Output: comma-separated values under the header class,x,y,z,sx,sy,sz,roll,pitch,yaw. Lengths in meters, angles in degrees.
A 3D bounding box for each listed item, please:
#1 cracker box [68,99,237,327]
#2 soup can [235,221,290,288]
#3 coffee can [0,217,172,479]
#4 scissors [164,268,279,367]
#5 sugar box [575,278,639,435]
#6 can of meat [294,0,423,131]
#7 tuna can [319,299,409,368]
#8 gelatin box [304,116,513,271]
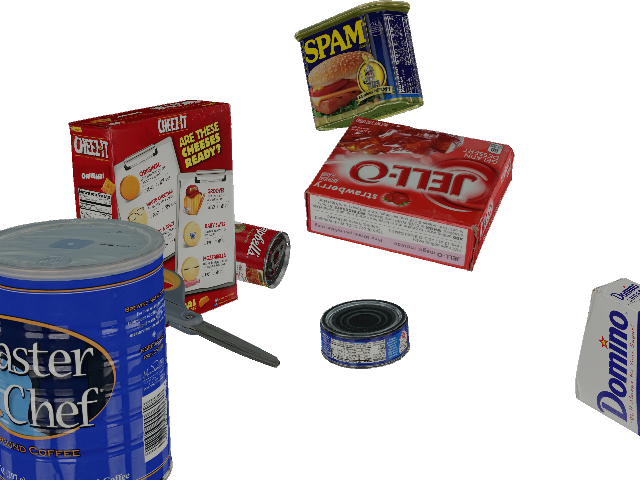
class,x,y,z,sx,sy,sz,roll,pitch,yaw
cracker box,-0.164,-0.024,1.072,0.072,0.214,0.163,10,20,37
soup can,-0.095,0.012,1.256,0.102,0.068,0.068,13,5,20
coffee can,-0.137,0.067,0.606,0.103,0.140,0.103,0,15,0
scissors,-0.103,0.058,0.879,0.202,0.016,0.096,12,26,22
sugar box,0.256,0.102,0.719,0.048,0.093,0.176,-16,30,-38
can of meat,0.032,-0.142,0.885,0.102,0.084,0.057,-12,-3,44
tuna can,0.042,0.088,1.023,0.086,0.034,0.086,-4,21,1
gelatin box,0.046,-0.027,0.542,0.089,0.030,0.073,13,41,17
